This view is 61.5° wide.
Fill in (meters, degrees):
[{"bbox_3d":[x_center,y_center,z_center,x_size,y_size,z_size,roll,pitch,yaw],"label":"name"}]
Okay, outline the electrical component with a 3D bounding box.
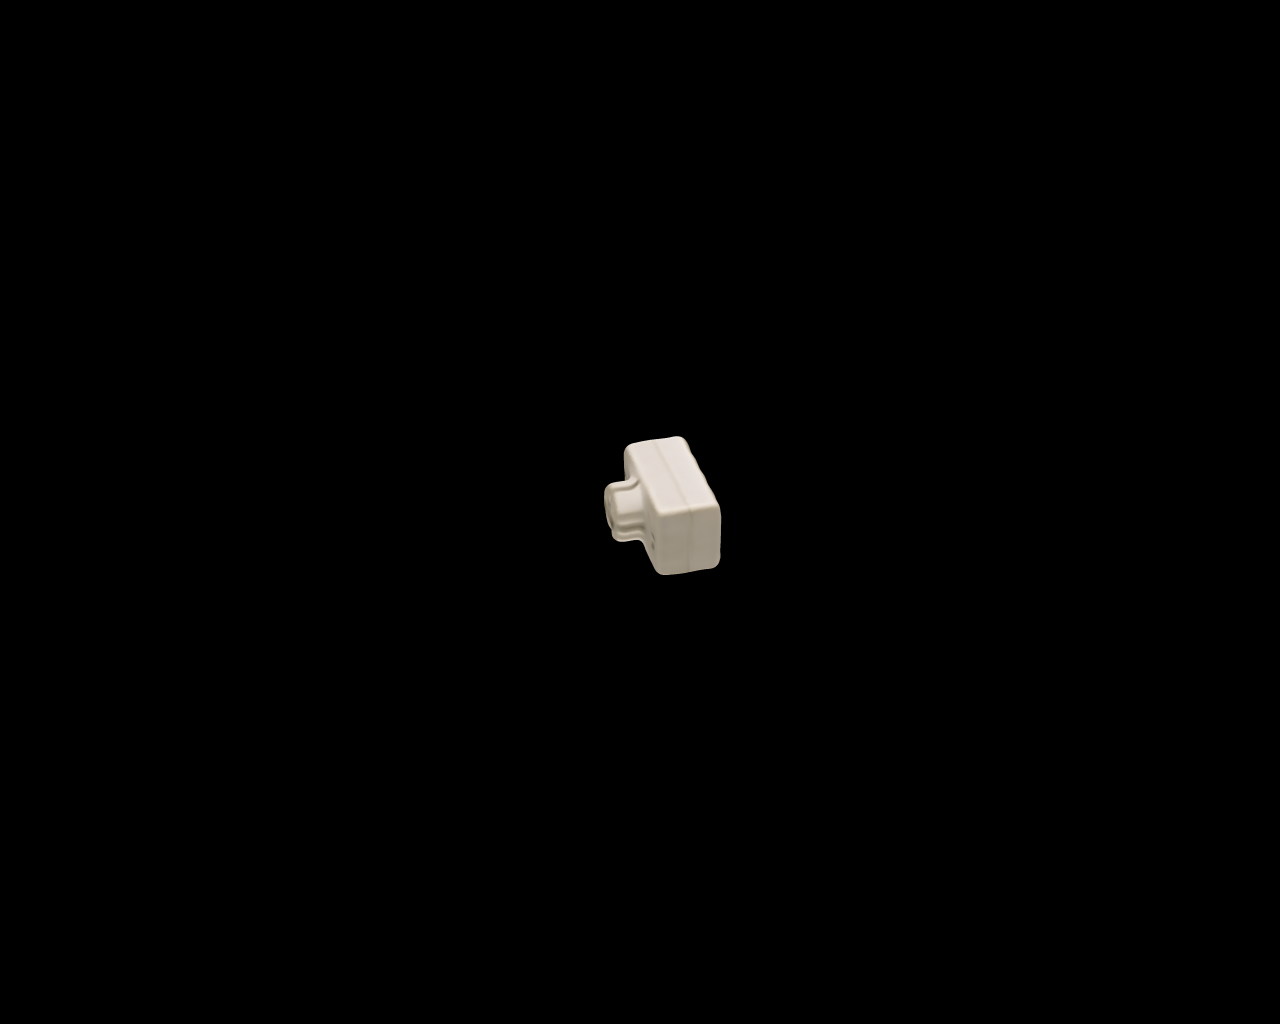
[{"bbox_3d":[0.001,-0.003,0.650,0.076,0.047,0.083,-8,36,-11],"label":"electrical component"}]
